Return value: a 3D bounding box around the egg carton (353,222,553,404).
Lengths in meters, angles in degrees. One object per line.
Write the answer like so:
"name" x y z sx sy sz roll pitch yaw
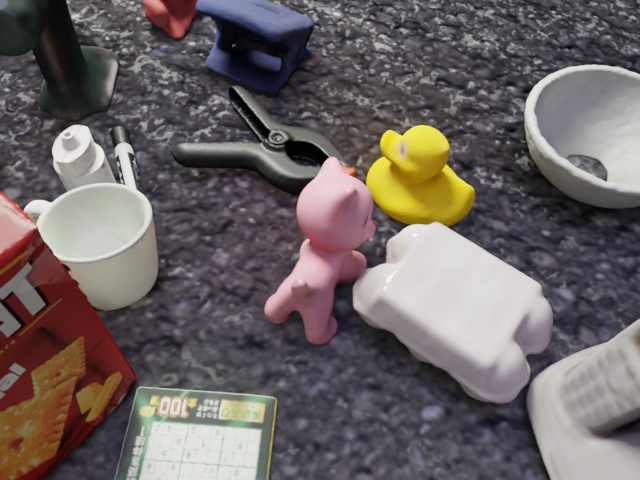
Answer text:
"egg carton" 0.106 0.055 0.458 0.150 0.069 0.107 33 61 18

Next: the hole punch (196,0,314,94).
"hole punch" -0.069 -0.232 0.625 0.108 0.091 0.101 24 59 13

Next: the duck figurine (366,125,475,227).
"duck figurine" 0.096 -0.064 0.526 0.104 0.086 0.078 27 60 15

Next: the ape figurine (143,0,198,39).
"ape figurine" -0.173 -0.294 0.660 0.078 0.092 0.076 -28 62 -19

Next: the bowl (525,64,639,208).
"bowl" 0.274 -0.089 0.558 0.167 0.075 0.167 1 57 -2

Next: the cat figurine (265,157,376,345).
"cat figurine" 0.004 0.002 0.459 0.067 0.118 0.128 20 58 11

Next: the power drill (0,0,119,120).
"power drill" -0.259 -0.232 0.546 0.075 0.208 0.229 -1 57 -3

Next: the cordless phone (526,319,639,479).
"cordless phone" 0.212 0.120 0.351 0.094 0.185 0.147 -10 58 -9
